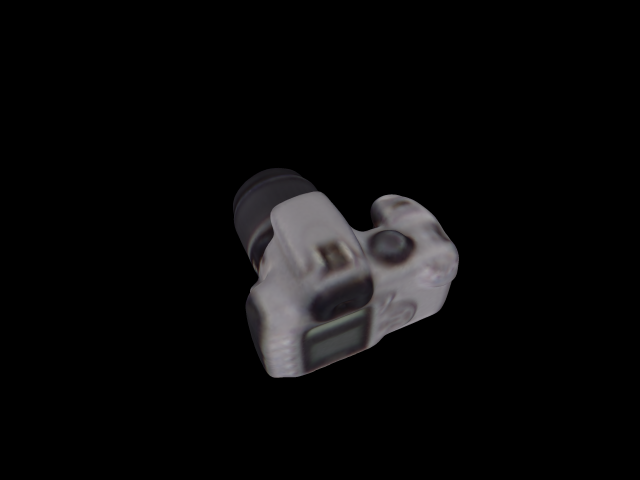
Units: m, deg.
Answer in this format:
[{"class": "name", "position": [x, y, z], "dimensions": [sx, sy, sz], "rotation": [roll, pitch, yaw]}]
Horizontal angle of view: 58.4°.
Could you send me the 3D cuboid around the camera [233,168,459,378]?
[{"class": "camera", "position": [0.004, 0.001, 0.400], "dimensions": [0.143, 0.101, 0.136], "rotation": [-21, 54, -15]}]
